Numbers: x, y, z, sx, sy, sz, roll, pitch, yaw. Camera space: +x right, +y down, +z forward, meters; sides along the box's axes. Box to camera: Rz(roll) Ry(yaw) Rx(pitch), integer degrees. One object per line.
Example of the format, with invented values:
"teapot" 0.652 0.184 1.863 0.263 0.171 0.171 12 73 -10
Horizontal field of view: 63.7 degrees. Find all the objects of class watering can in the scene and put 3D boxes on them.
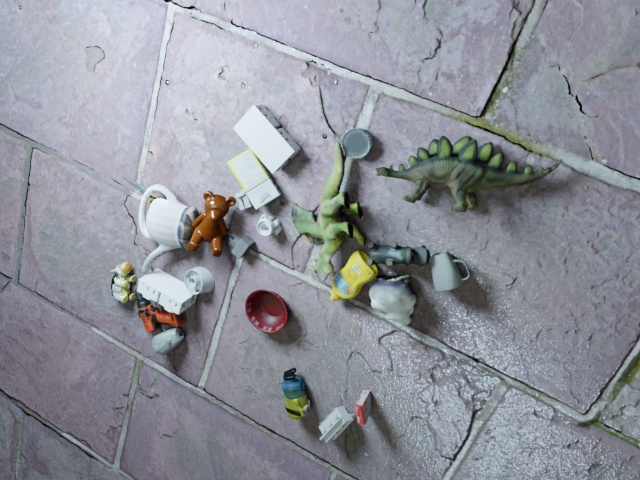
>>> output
"watering can" -0.533 -0.020 1.795 0.225 0.105 0.342 14 110 17

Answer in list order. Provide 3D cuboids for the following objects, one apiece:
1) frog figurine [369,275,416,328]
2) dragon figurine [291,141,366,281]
"frog figurine" 0.220 0.189 1.546 0.137 0.123 0.159 -7 93 4
"dragon figurine" 0.005 -0.079 1.569 0.242 0.123 0.409 -8 94 33
